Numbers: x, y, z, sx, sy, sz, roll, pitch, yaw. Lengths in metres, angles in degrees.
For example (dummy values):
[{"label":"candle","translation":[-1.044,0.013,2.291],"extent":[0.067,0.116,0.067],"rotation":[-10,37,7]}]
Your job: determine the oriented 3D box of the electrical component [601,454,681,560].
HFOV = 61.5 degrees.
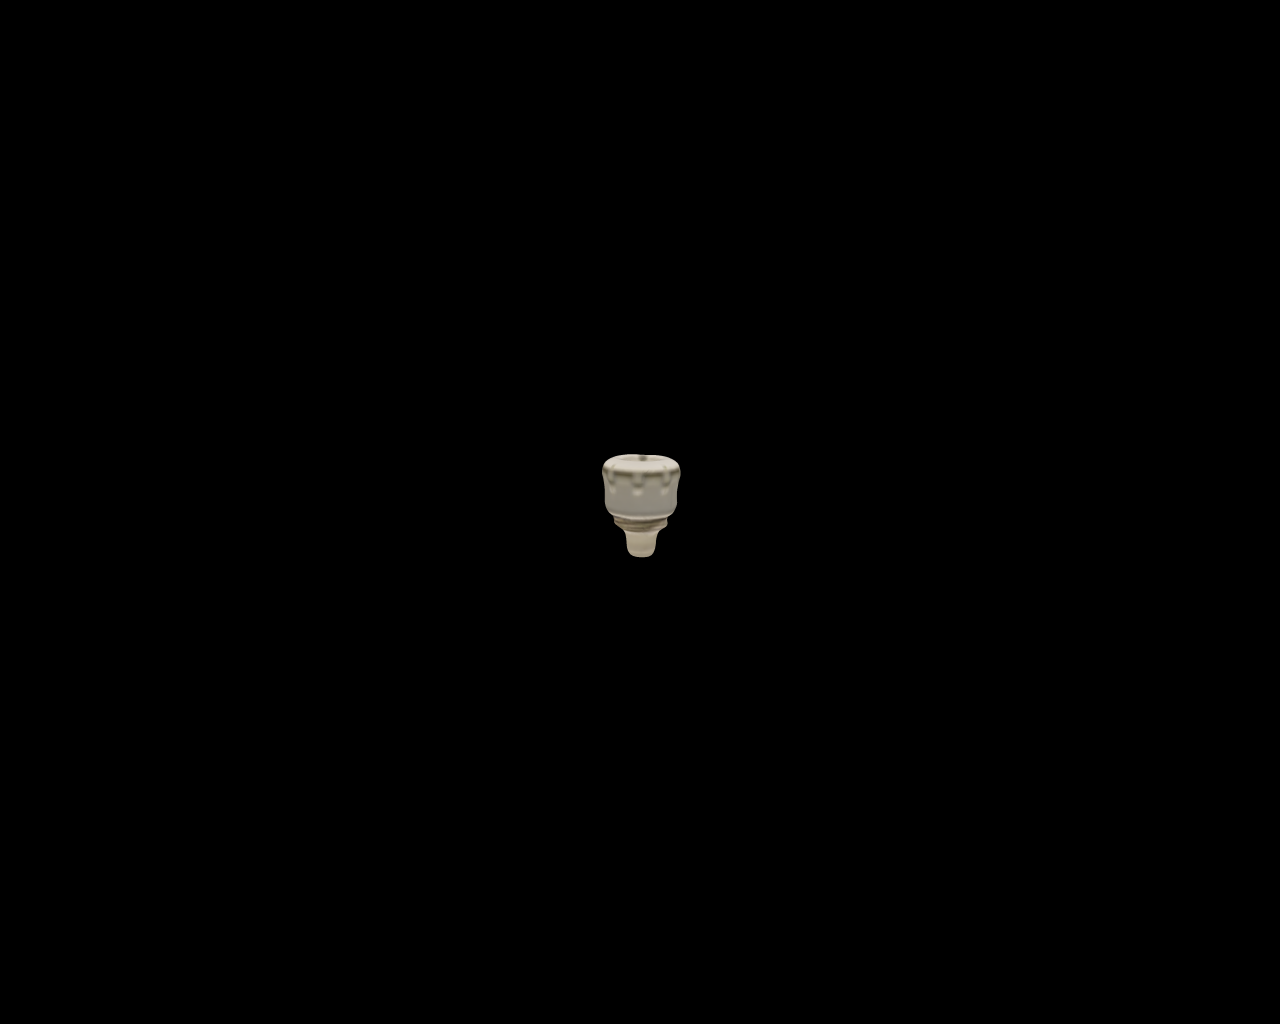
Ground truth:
[{"label":"electrical component","translation":[0.001,-0.003,0.650],"extent":[0.048,0.062,0.048],"rotation":[0,12,0]}]
